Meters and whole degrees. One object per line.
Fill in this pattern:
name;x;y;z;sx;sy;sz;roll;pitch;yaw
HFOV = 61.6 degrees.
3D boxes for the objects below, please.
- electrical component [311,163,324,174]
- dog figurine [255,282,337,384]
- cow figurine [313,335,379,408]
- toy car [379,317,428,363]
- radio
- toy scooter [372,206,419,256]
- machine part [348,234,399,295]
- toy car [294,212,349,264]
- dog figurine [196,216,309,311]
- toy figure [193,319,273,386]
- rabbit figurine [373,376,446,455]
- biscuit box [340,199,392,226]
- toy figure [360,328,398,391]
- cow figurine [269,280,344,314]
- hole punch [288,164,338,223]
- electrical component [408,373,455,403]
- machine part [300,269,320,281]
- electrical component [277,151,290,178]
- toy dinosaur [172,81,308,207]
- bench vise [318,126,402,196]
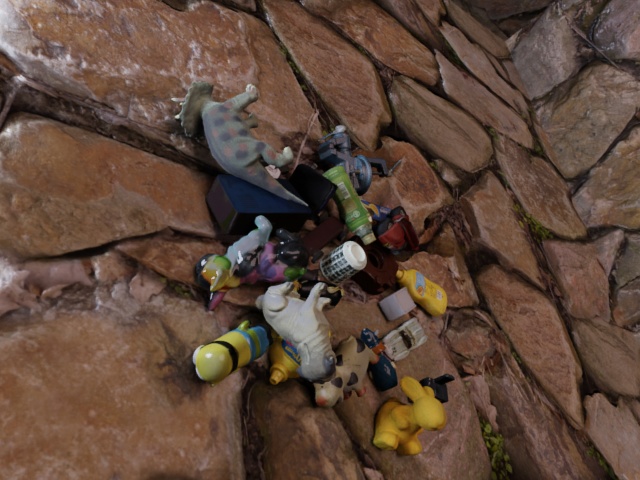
electrical component;0.000;-0.163;1.496;0.078;0.045;0.102;-23;81;-48
dog figurine;-0.051;0.194;1.091;0.121;0.172;0.190;59;29;-55
cow figurine;0.046;0.292;1.196;0.127;0.085;0.195;51;42;-13
toy car;0.220;0.261;1.407;0.202;0.056;0.073;-19;78;-49
radio;-0.143;-0.082;1.257;0.229;0.073;0.131;-2;47;-46
toy scooter;0.222;-0.010;1.505;0.135;0.075;0.184;58;38;-5
machine part;0.141;0.058;1.472;0.179;0.056;0.179;25;47;-30
toy car;-0.003;-0.004;1.376;0.089;0.053;0.202;40;41;7
dog figurine;-0.146;0.066;1.126;0.192;0.108;0.219;32;51;9
toy figure;-0.164;0.211;1.042;0.180;0.089;0.082;-19;70;-47
rabbit figurine;0.220;0.400;1.222;0.122;0.173;0.162;32;49;-19
biscuit box;0.150;-0.067;1.562;0.202;0.063;0.059;12;57;-39
toy figure;0.138;0.288;1.306;0.064;0.058;0.154;-18;79;-26
cow figurine;-0.029;0.121;1.230;0.167;0.098;0.068;16;60;-37
hole punch;-0.027;-0.126;1.384;0.142;0.115;0.092;36;16;5
electrical component;0.286;0.376;1.343;0.074;0.119;0.048;29;46;-30
machine part;-0.063;0.068;1.281;0.139;0.039;0.084;20;43;-32
electrical component;-0.110;-0.193;1.427;0.063;0.021;0.094;-21;78;-50
toy dinosaur;-0.194;-0.222;1.231;0.192;0.131;0.405;-23;69;-25
bench vise;0.112;-0.222;1.574;0.240;0.129;0.223;-1;68;-33
